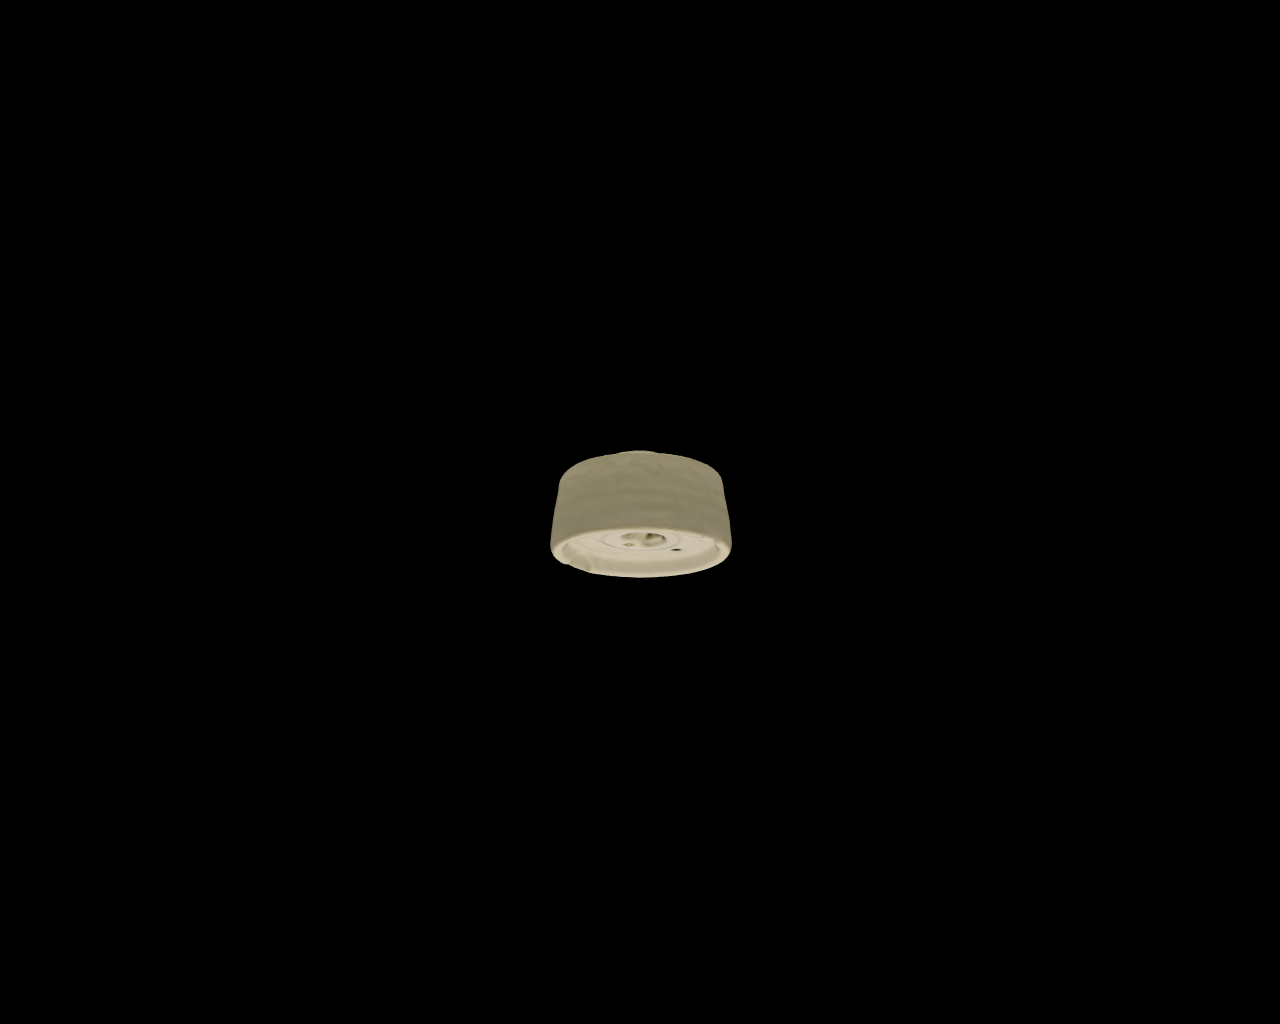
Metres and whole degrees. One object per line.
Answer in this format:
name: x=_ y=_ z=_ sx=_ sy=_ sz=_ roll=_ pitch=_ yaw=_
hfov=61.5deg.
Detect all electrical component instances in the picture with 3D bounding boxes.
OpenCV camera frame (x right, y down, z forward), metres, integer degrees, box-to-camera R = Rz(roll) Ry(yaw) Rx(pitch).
electrical component: x=0.001 y=-0.003 z=0.650 sx=0.108 sy=0.060 sz=0.108 roll=0 pitch=-18 yaw=0
